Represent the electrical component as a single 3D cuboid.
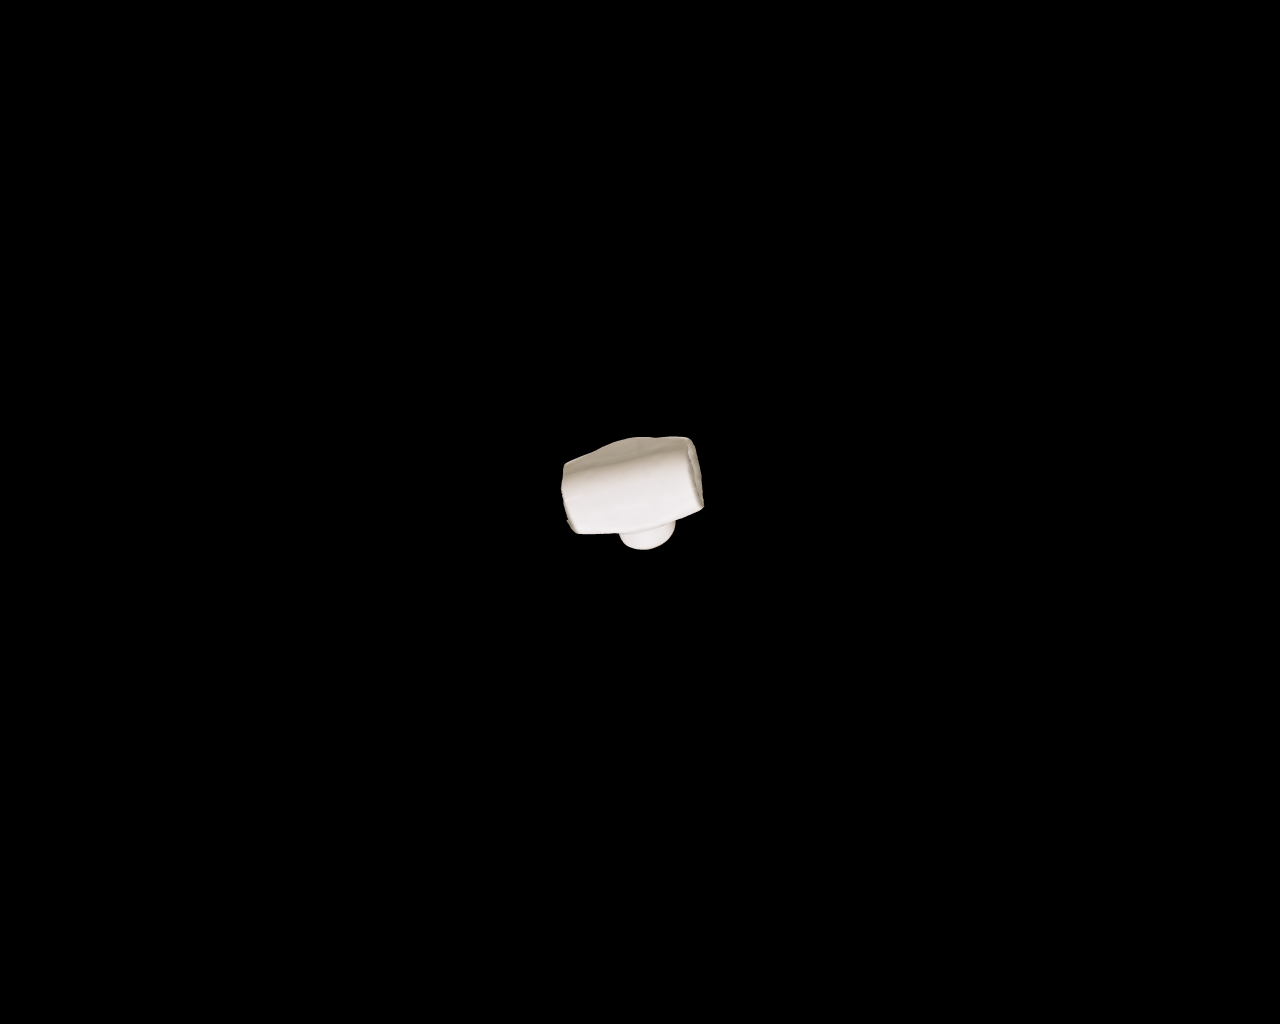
[{"bbox_3d":[0.001,-0.003,0.650,0.077,0.079,0.044,-12,40,10],"label":"electrical component"}]
